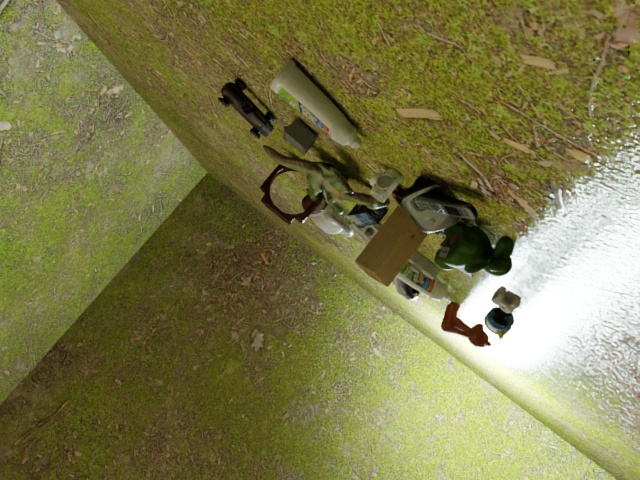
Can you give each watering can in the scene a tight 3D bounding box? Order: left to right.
[{"bbox_3d":[0.006,-0.105,2.091,0.221,0.105,0.351,46,170,-32],"label":"watering can"}]

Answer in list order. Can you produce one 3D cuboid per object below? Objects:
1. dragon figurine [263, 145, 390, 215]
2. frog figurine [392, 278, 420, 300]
[{"bbox_3d":[0.016,-0.192,1.519,0.409,0.123,0.241,30,167,-7],"label":"dragon figurine"},{"bbox_3d":[0.342,0.177,2.095,0.136,0.124,0.159,22,170,-32],"label":"frog figurine"}]
